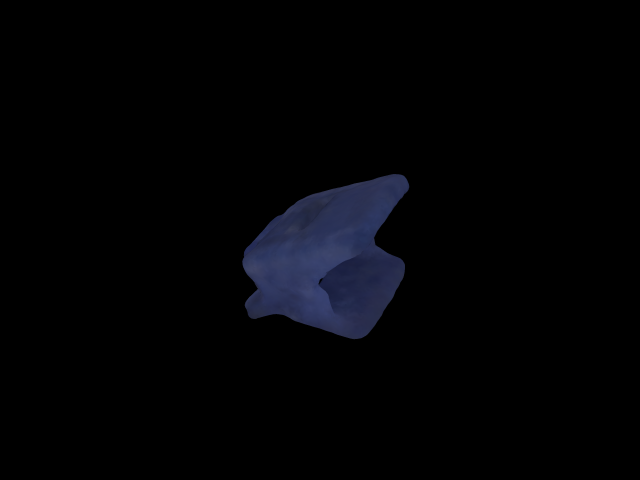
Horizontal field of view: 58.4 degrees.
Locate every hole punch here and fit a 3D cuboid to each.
[{"bbox_3d":[0.004,0.001,0.400,0.100,0.091,0.109,14,36,20],"label":"hole punch"}]
